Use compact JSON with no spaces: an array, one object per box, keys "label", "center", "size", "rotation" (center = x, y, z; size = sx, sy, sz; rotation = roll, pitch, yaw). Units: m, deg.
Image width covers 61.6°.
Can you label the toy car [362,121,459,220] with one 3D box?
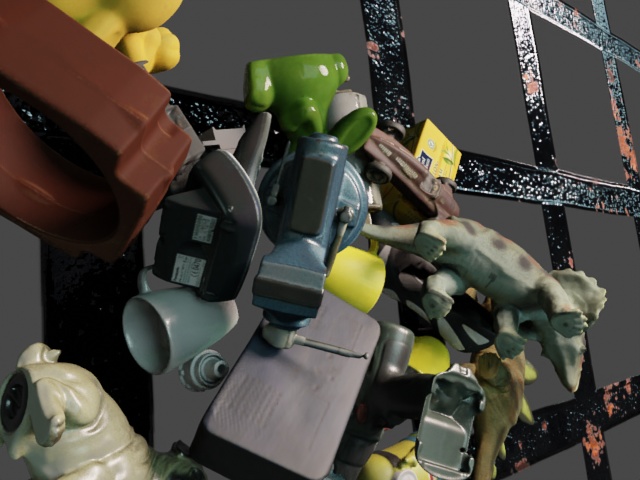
[{"label":"toy car","center":[0.135,-0.086,0.759],"size":[0.202,0.053,0.089],"rotation":[39,62,-33]}]

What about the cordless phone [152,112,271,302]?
[{"label":"cordless phone","center":[-0.095,-0.043,0.559],"size":[0.089,0.146,0.184],"rotation":[19,43,-6]}]

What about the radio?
[{"label":"radio","center":[-0.027,0.153,0.583],"size":[0.131,0.073,0.230],"rotation":[28,42,2]}]

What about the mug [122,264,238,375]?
[{"label":"mug","center":[-0.147,0.075,0.573],"size":[0.107,0.081,0.109],"rotation":[-14,78,-51]}]

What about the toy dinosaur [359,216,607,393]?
[{"label":"toy dinosaur","center":[0.222,0.041,0.724],"size":[0.405,0.131,0.192],"rotation":[37,27,5]}]

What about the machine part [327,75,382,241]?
[{"label":"machine part","center":[0.040,-0.119,0.769],"size":[0.079,0.079,0.243],"rotation":[-3,81,-40]}]

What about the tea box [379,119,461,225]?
[{"label":"tea box","center":[0.159,-0.097,0.867],"size":[0.098,0.068,0.169],"rotation":[37,59,-28]}]

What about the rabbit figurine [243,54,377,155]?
[{"label":"rabbit figurine","center":[-0.014,-0.145,0.693],"size":[0.159,0.121,0.170],"rotation":[-9,102,-9]}]

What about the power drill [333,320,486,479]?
[{"label":"power drill","center":[0.087,0.211,0.620],"size":[0.086,0.207,0.232],"rotation":[23,74,-16]}]

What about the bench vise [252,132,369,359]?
[{"label":"bench vise","center":[-0.012,-0.003,0.592],"size":[0.129,0.240,0.223],"rotation":[1,99,2]}]

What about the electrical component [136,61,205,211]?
[{"label":"electrical component","center":[-0.183,-0.099,0.555],"size":[0.058,0.115,0.134],"rotation":[-40,103,-36]}]

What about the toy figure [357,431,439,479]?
[{"label":"toy figure","center":[0.121,0.311,0.730],"size":[0.180,0.089,0.082],"rotation":[-9,84,-49]}]

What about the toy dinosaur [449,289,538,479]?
[{"label":"toy dinosaur","center":[0.275,0.230,0.851],"size":[0.198,0.105,0.471],"rotation":[42,58,-34]}]

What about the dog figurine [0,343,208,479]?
[{"label":"dog figurine","center":[-0.193,0.187,0.502],"size":[0.190,0.121,0.172],"rotation":[17,72,-51]}]

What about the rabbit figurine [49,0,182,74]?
[{"label":"rabbit figurine","center":[-0.206,-0.226,0.530],"size":[0.162,0.173,0.121],"rotation":[-40,109,-43]}]

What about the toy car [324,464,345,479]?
[{"label":"toy car","center":[-0.019,0.294,0.594],"size":[0.109,0.161,0.103],"rotation":[-34,63,-20]}]

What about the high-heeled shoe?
[{"label":"high-heeled shoe","center":[0.164,0.054,0.784],"size":[0.086,0.145,0.248],"rotation":[-34,103,-41]}]

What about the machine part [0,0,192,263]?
[{"label":"machine part","center":[-0.223,-0.085,0.448],"size":[0.201,0.201,0.087],"rotation":[33,52,-14]}]
